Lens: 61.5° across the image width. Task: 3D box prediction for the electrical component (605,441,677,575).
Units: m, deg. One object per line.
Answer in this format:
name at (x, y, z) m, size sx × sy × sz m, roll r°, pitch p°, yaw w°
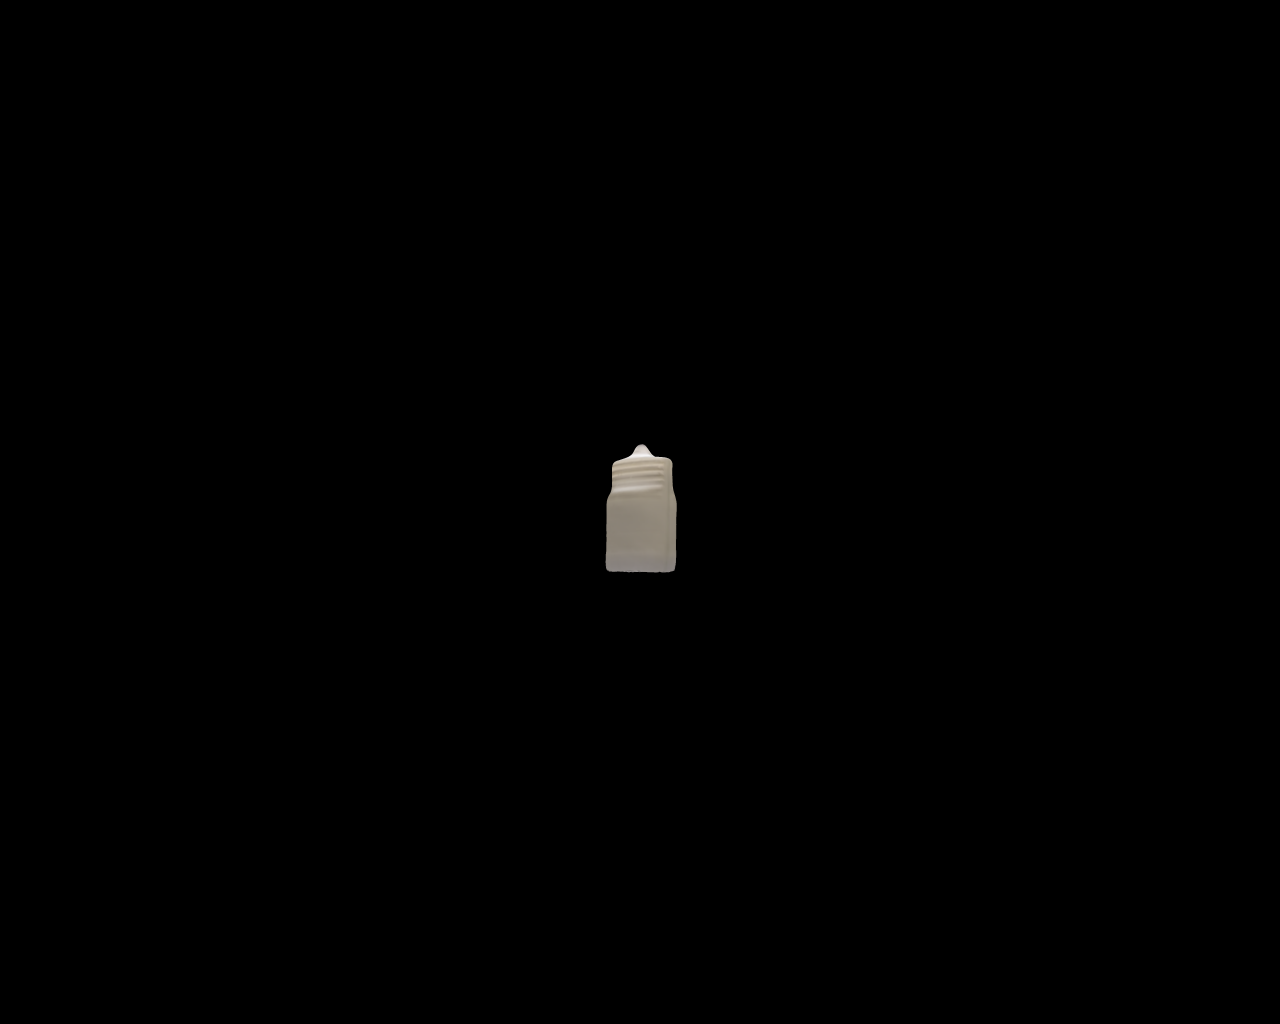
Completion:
electrical component at (0.001, -0.003, 0.650) m, size 0.043 × 0.081 × 0.043 m, roll 0°, pitch -4°, yaw 0°
